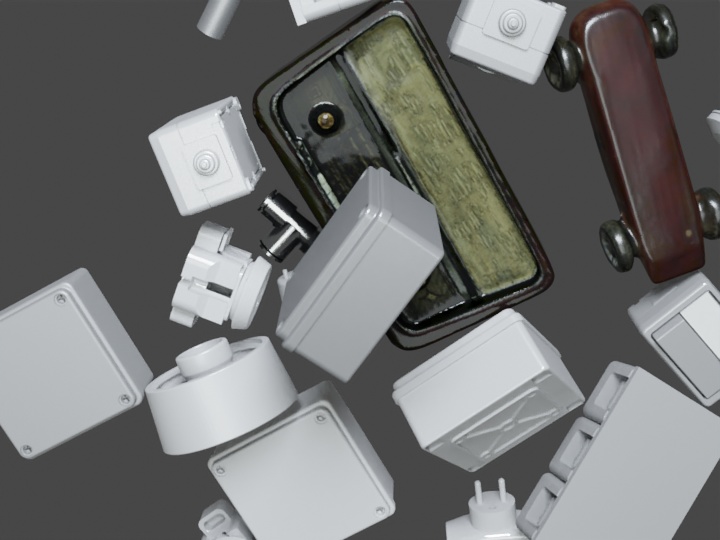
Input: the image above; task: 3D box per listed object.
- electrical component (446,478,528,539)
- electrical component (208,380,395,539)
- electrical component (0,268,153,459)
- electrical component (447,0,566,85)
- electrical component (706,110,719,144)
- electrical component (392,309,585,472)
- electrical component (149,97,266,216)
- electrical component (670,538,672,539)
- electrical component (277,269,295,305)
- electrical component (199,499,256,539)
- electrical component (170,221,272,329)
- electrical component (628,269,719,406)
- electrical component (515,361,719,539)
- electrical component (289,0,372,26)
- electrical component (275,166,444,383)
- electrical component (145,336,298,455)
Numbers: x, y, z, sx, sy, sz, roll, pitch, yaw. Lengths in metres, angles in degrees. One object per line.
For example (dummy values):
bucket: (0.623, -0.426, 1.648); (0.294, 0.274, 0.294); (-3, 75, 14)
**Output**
electrical component: (0.107, 0.202, 0.854); (0.077, 0.043, 0.079); (-7, 105, 4)
electrical component: (-0.044, 0.160, 0.841); (0.109, 0.056, 0.108); (-29, 103, 10)
electrical component: (-0.234, 0.072, 0.824); (0.109, 0.056, 0.108); (-27, 103, 10)
electrical component: (0.095, -0.159, 0.724); (0.062, 0.096, 0.061); (21, 106, -3)
electrical component: (0.285, -0.096, 0.744); (0.080, 0.080, 0.051); (38, 98, -8)
electrical component: (0.096, 0.091, 0.787); (0.109, 0.109, 0.056); (-35, 60, 11)
electrical component: (-0.110, -0.079, 0.755); (0.061, 0.096, 0.061); (-19, 104, 7)
electrical component: (0.224, 0.227, 0.851); (0.047, 0.055, 0.055); (-28, 103, 14)
electrical component: (-0.036, 0.033, 0.813); (0.040, 0.040, 0.078); (-10, 105, 5)
electrical component: (-0.099, 0.231, 0.863); (0.058, 0.057, 0.078); (-36, 101, 11)
electrical component: (-0.101, 0.010, 0.801); (0.057, 0.058, 0.078); (21, 106, -1)
electrical component: (0.255, 0.053, 0.796); (0.062, 0.061, 0.096); (-41, 100, 12)
electrical component: (0.196, 0.155, 0.806); (0.089, 0.062, 0.150); (32, 88, -6)
electrical component: (-0.033, -0.245, 0.708); (0.062, 0.089, 0.150); (-17, 104, 7)
electrical component: (0.000, 0.000, 0.694); (0.056, 0.108, 0.108); (33, 107, -11)
electrical component: (-0.107, 0.085, 0.799); (0.108, 0.108, 0.060); (-20, 98, 8)
